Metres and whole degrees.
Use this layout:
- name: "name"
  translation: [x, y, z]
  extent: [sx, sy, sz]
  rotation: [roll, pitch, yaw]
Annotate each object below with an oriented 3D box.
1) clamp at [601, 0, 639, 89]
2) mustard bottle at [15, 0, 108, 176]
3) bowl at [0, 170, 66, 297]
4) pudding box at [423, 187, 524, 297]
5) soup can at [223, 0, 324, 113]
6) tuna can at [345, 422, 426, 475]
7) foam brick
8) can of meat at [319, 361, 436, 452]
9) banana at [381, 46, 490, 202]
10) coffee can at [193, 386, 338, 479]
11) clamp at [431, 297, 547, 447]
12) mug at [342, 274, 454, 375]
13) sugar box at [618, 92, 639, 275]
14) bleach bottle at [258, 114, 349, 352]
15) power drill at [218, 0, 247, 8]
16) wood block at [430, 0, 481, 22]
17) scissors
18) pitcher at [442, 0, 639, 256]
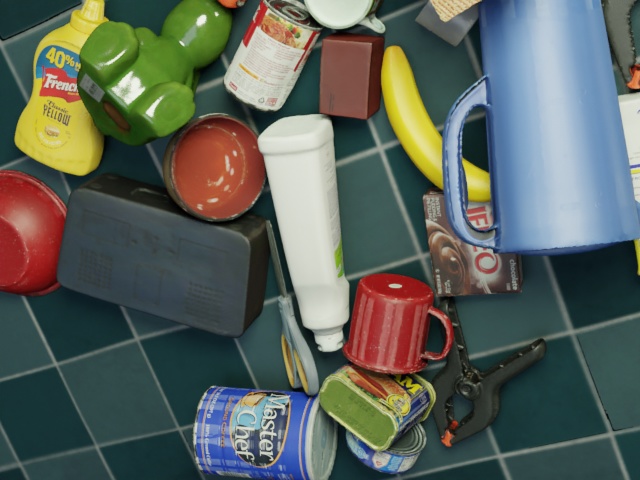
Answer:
- name: "clamp"
  translation: [0.299, -0.243, 0.959]
  extent: [0.164, 0.036, 0.210]
  rotation: [21, 116, 10]
- name: "mustard bottle"
  translation: [-0.266, -0.172, 1.159]
  extent: [0.096, 0.058, 0.192]
  rotation: [26, 115, 9]
- name: "bowl"
  translation: [-0.371, 0.002, 1.260]
  extent: [0.162, 0.055, 0.162]
  rotation: [6, 112, 16]
- name: "pudding box"
  translation: [0.159, -0.001, 1.095]
  extent: [0.090, 0.039, 0.113]
  rotation: [-4, 108, 19]
- name: "soup can"
  translation: [-0.048, -0.188, 1.076]
  extent: [0.068, 0.068, 0.102]
  rotation: [32, 117, 4]
- name: "tuna can"
  translation: [0.072, 0.218, 1.181]
  extent: [0.086, 0.086, 0.034]
  rotation: [27, 118, 7]
- name: "foam brick"
  translation: [0.032, -0.166, 1.068]
  extent: [0.053, 0.051, 0.078]
  rotation: [10, 112, 16]
- name: "can of meat"
  translation: [0.060, 0.171, 1.154]
  extent: [0.102, 0.083, 0.057]
  rotation: [35, 124, 20]
- name: "banana"
  translation: [0.116, -0.102, 1.057]
  extent: [0.069, 0.037, 0.198]
  rotation: [-43, 82, 2]
- name: "coffee can"
  translation: [-0.060, 0.222, 1.216]
  extent: [0.140, 0.102, 0.103]
  rotation: [1, 110, 18]
- name: "clamp"
  translation: [0.156, 0.144, 1.153]
  extent: [0.120, 0.039, 0.172]
  rotation: [35, 119, 17]
- name: "mug"
  translation: [0.085, 0.089, 1.124]
  extent: [0.117, 0.093, 0.081]
  rotation: [17, 110, 26]
- name: "sugar box"
  translation: [0.336, -0.057, 1.014]
  extent: [0.093, 0.048, 0.176]
  rotation: [-8, 103, 20]
- name: "bleach bottle"
  translation: [-0.007, 0.001, 1.115]
  extent: [0.068, 0.102, 0.251]
  rotation: [-3, 109, 14]
- name: "power drill"
  translation: [-0.063, -0.330, 1.015]
  extent: [0.188, 0.057, 0.184]
  rotation: [-38, 103, 22]
- name: "wood block"
  translation: [0.139, -0.261, 0.910]
  extent: [0.091, 0.205, 0.090]
  rotation: [-29, 99, 25]
- name: "scissors"
  translation: [-0.030, 0.085, 1.162]
  extent: [0.016, 0.096, 0.202]
  rotation: [-16, 120, -17]
- name: "pitcher"
  translation: [0.199, -0.106, 0.962]
  extent: [0.145, 0.148, 0.243]
  rotation: [-8, 89, 42]
